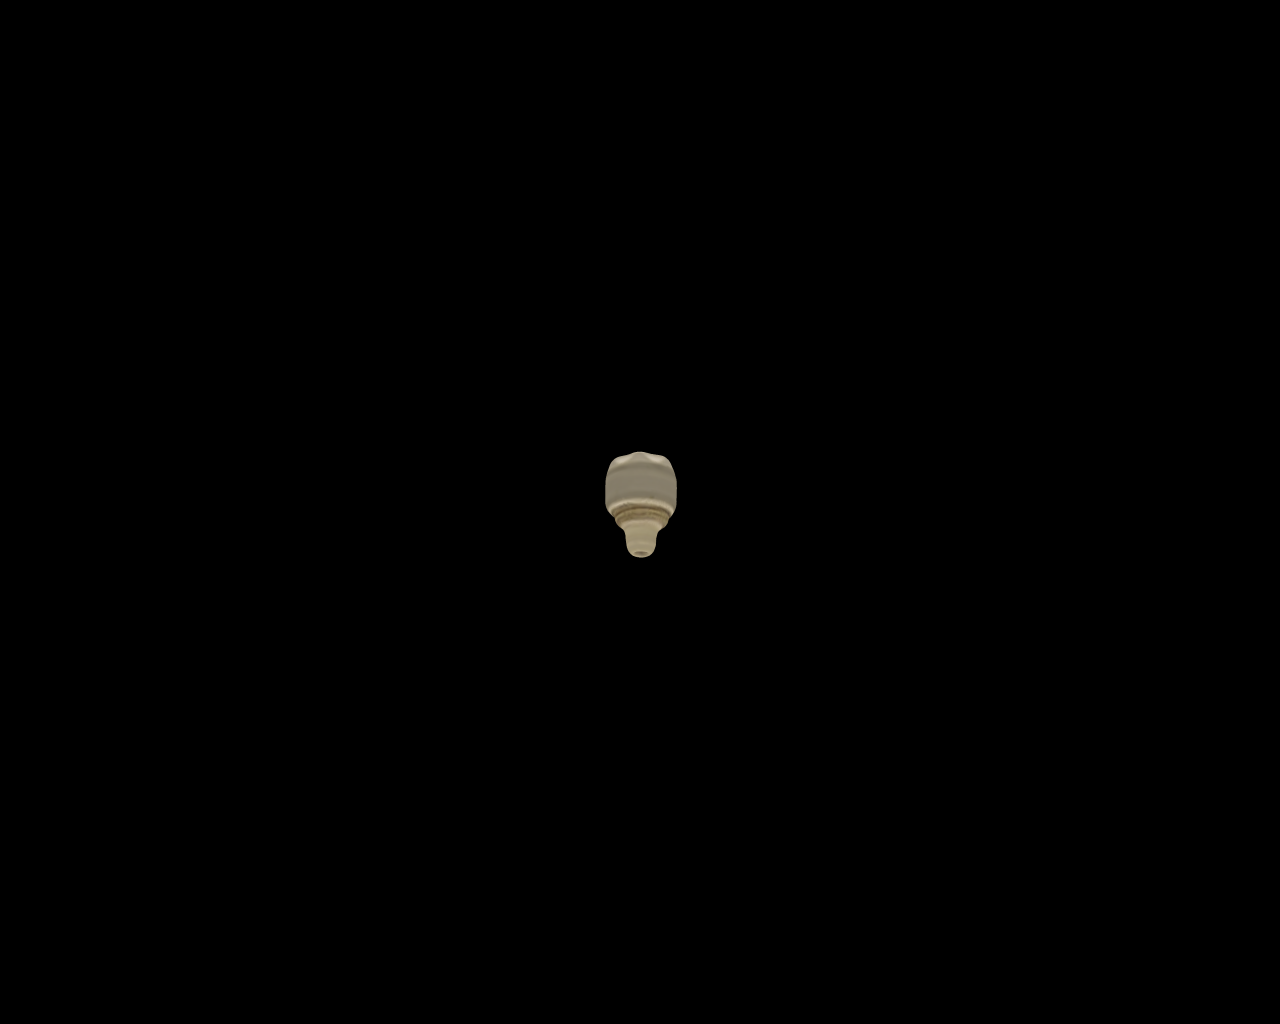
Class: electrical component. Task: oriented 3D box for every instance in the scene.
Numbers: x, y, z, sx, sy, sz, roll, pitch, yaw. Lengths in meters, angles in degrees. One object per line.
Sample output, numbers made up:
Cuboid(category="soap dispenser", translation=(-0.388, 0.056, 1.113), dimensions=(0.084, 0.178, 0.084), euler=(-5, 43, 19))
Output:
Cuboid(category="electrical component", translation=(0.001, -0.003, 0.650), dimensions=(0.043, 0.062, 0.043), euler=(0, -22, 0))
